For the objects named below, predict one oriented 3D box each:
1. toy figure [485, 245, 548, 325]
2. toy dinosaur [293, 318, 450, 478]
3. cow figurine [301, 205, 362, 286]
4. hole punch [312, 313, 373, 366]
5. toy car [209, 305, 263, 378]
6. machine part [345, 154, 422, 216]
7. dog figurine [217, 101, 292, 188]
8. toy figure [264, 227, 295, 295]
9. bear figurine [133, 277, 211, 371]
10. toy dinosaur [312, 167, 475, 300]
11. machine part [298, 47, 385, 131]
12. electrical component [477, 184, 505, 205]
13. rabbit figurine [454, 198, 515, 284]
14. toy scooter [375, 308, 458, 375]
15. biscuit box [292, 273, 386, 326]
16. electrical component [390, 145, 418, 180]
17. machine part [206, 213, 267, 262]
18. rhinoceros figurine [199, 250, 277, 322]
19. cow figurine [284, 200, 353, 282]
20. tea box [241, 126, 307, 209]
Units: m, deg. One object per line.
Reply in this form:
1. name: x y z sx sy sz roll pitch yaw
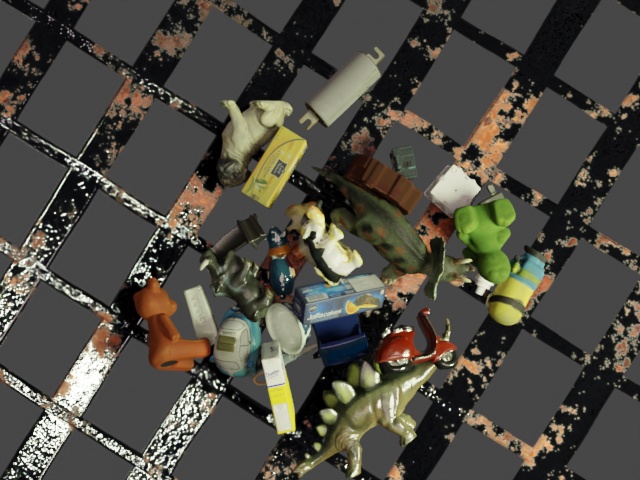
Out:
1. toy figure: 0.435 0.102 1.188 0.082 0.089 0.180 34 93 7
2. toy dinosaur: 0.131 0.358 1.186 0.471 0.105 0.198 -33 85 -10
3. cow figurine: 0.007 0.011 1.130 0.098 0.068 0.167 -39 95 6
4. hole punch: 0.049 0.229 1.179 0.142 0.092 0.115 -17 120 -3
5. toy car: -0.185 0.229 1.183 0.109 0.103 0.161 8 90 14
6. machine part: 0.133 -0.114 1.155 0.179 0.179 0.056 31 88 1
7. dog figurine: -0.148 -0.216 1.206 0.172 0.121 0.190 0 104 4
8. toy figure: -0.092 0.047 1.214 0.064 0.058 0.154 -6 85 -6
9. bear figurine: -0.341 0.188 1.202 0.120 0.132 0.196 -42 55 33
10. toy dinosaur: 0.149 -0.013 1.120 0.404 0.192 0.131 41 70 -17
11. machine part: 0.051 -0.336 1.204 0.243 0.079 0.079 -43 89 -1
12. electrical component: 0.393 -0.077 1.224 0.063 0.021 0.094 -27 90 1
13. rabbit figurine: 0.352 0.014 1.156 0.121 0.159 0.170 -11 80 2
14. toy scooter: 0.201 0.216 1.155 0.184 0.075 0.135 -4 70 -11
15. biscuit box: 0.042 0.125 1.158 0.203 0.059 0.062 -9 125 -26
16. electrical component: 0.184 -0.169 1.180 0.048 0.119 0.074 -11 87 2
17. machine part: -0.189 0.004 1.215 0.139 0.039 0.084 -33 65 6
18. rhinoceros figurine: -0.180 0.091 1.164 0.112 0.073 0.190 -44 84 3
19. cow figurine: -0.002 -0.004 1.199 0.195 0.085 0.127 44 89 -2
20. tea box: -0.100 -0.158 1.195 0.068 0.098 0.169 32 88 1
